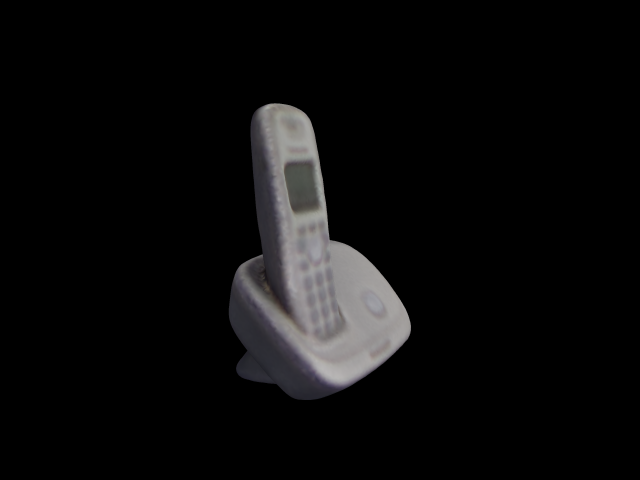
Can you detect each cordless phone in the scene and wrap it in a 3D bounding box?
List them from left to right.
[{"bbox_3d":[0.004,0.001,0.400,0.093,0.185,0.148,5,11,28],"label":"cordless phone"}]
